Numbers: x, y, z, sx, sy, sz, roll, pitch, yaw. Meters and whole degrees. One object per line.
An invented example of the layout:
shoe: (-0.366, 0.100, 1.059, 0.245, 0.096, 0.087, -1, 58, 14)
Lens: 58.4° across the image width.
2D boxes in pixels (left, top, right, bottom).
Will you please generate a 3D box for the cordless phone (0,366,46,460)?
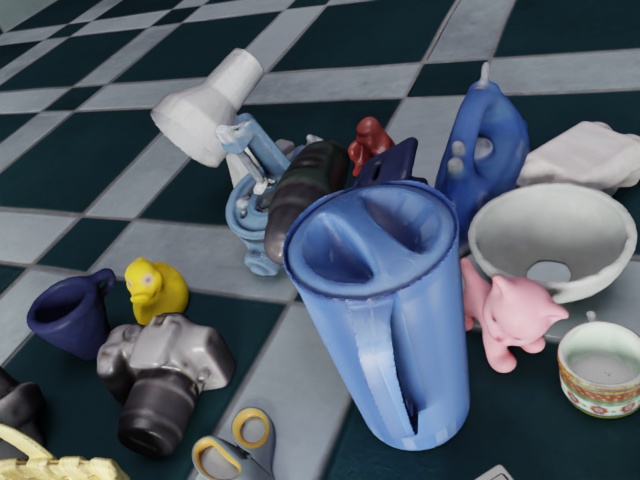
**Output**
cordless phone: (-0.401, 0.181, 0.617, 0.148, 0.185, 0.093, -35, 42, -18)

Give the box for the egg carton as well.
egg carton: (0.329, -0.089, 0.718, 0.150, 0.069, 0.107, -31, 40, -13)

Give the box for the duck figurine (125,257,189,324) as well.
duck figurine: (-0.225, 0.060, 0.763, 0.077, 0.086, 0.104, -13, 40, 8)

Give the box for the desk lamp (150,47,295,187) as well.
desk lamp: (-0.131, -0.170, 0.888, 0.117, 0.214, 0.203, 23, 55, 40)

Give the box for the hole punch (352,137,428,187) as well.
hole punch: (0.091, -0.080, 0.789, 0.101, 0.091, 0.109, -2, 42, 20)

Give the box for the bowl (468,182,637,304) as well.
bowl: (0.251, 0.014, 0.627, 0.167, 0.075, 0.167, -11, 40, 10)

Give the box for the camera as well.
camera: (-0.184, 0.155, 0.624, 0.143, 0.101, 0.137, -5, 41, 17)

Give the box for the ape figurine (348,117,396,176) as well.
ape figurine: (0.079, -0.144, 0.868, 0.076, 0.092, 0.077, -28, 40, -10)

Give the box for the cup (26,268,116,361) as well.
cup: (-0.300, 0.100, 0.740, 0.091, 0.095, 0.118, 21, 54, 39)

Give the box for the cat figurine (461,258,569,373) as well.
cat figurine: (0.180, 0.064, 0.565, 0.067, 0.118, 0.127, -29, 40, -10)

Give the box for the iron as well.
iron: (0.197, -0.111, 0.741, 0.118, 0.142, 0.258, 5, 45, 27)

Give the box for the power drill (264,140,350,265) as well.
power drill: (0.006, 0.002, 0.636, 0.075, 0.209, 0.229, -7, 41, 16)

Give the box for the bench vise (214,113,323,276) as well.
bench vise: (-0.067, -0.090, 0.765, 0.121, 0.220, 0.207, -5, 42, 18)
